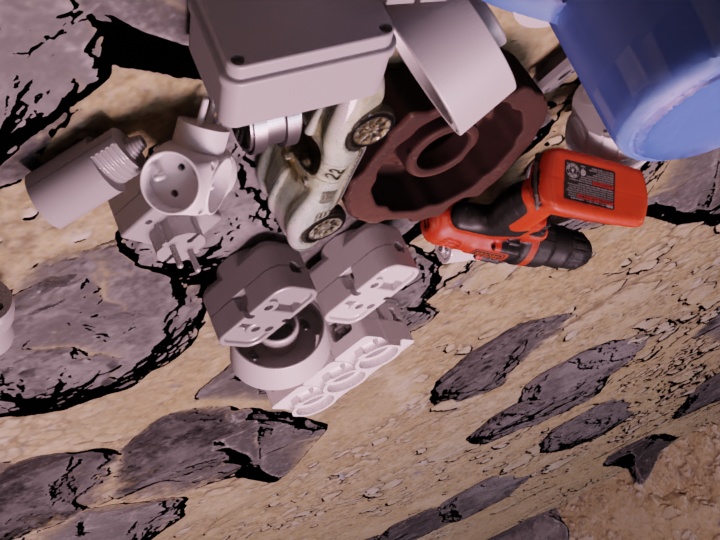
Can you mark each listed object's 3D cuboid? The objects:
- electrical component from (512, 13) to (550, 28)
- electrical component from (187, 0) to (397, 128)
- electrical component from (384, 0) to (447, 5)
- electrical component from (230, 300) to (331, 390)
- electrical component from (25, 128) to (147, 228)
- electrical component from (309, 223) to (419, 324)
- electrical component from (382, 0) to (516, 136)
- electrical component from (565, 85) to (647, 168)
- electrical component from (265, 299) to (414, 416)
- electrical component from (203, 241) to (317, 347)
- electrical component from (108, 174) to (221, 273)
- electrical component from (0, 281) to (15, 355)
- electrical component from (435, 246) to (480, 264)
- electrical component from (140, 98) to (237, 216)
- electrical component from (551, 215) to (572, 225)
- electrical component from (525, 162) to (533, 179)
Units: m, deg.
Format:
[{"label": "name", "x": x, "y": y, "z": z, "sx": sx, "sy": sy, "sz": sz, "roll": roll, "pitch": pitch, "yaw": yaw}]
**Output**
[{"label": "electrical component", "x": 0.130, "y": -0.207, "z": 0.727, "sx": 0.080, "sy": 0.051, "sz": 0.080, "roll": -20, "pitch": 155, "yaw": -10}, {"label": "electrical component", "x": -0.043, "y": -0.143, "z": 0.661, "sx": 0.113, "sy": 0.078, "sz": 0.057, "roll": -16, "pitch": 157, "yaw": -19}, {"label": "electrical component", "x": 0.029, "y": -0.195, "z": 0.651, "sx": 0.066, "sy": 0.055, "sz": 0.048, "roll": -11, "pitch": 152, "yaw": -28}, {"label": "electrical component", "x": -0.078, "y": 0.066, "z": 1.028, "sx": 0.099, "sy": 0.099, "sz": 0.064, "roll": -20, "pitch": 149, "yaw": -12}, {"label": "electrical component", "x": -0.180, "y": -0.067, "z": 0.727, "sx": 0.081, "sy": 0.043, "sz": 0.043, "roll": -30, "pitch": 155, "yaw": 9}, {"label": "electrical component", "x": 0.000, "y": 0.000, "z": 1.008, "sx": 0.095, "sy": 0.059, "sz": 0.054, "roll": -39, "pitch": 152, "yaw": 27}, {"label": "electrical component", "x": 0.061, "y": -0.151, "z": 0.714, "sx": 0.060, "sy": 0.108, "sz": 0.108, "roll": -34, "pitch": 155, "yaw": 4}, {"label": "electrical component", "x": 0.220, "y": -0.128, "z": 0.935, "sx": 0.080, "sy": 0.080, "sz": 0.051, "roll": -22, "pitch": 150, "yaw": -6}, {"label": "electrical component", "x": -0.027, "y": 0.095, "z": 1.169, "sx": 0.150, "sy": 0.061, "sz": 0.089, "roll": -39, "pitch": 152, "yaw": 28}, {"label": "electrical component", "x": -0.092, "y": 0.019, "z": 0.959, "sx": 0.095, "sy": 0.059, "sz": 0.054, "roll": -39, "pitch": 152, "yaw": 28}, {"label": "electrical component", "x": -0.139, "y": -0.031, "z": 0.796, "sx": 0.047, "sy": 0.076, "sz": 0.066, "roll": -37, "pitch": 153, "yaw": 23}, {"label": "electrical component", "x": -0.290, "y": 0.037, "z": 0.829, "sx": 0.045, "sy": 0.045, "sz": 0.055, "roll": -13, "pitch": 152, "yaw": -25}, {"label": "electrical component", "x": 0.109, "y": -0.026, "z": 1.080, "sx": 0.065, "sy": 0.044, "sz": 0.044, "roll": -7, "pitch": 150, "yaw": -25}, {"label": "electrical component", "x": -0.113, "y": -0.082, "z": 0.745, "sx": 0.077, "sy": 0.044, "sz": 0.079, "roll": -43, "pitch": 152, "yaw": -74}, {"label": "electrical component", "x": 0.183, "y": -0.061, "z": 1.078, "sx": 0.078, "sy": 0.040, "sz": 0.040, "roll": -19, "pitch": 155, "yaw": -13}, {"label": "electrical component", "x": 0.198, "y": -0.089, "z": 1.039, "sx": 0.065, "sy": 0.044, "sz": 0.044, "roll": -12, "pitch": 153, "yaw": -37}]
